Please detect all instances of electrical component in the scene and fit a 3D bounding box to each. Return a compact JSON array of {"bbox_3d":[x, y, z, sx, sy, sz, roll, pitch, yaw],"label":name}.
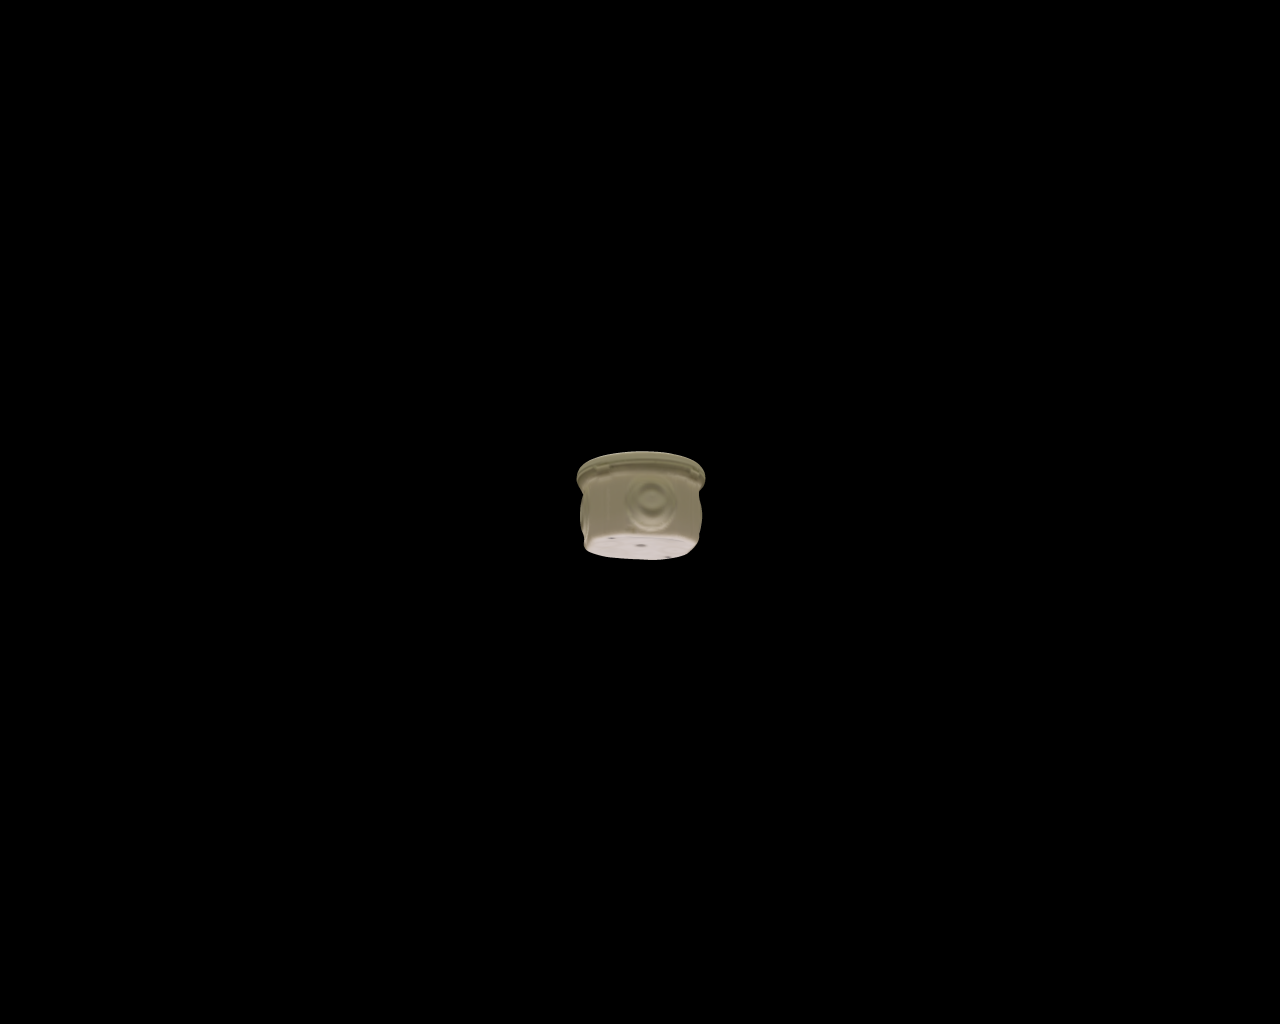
[{"bbox_3d":[0.001,-0.003,0.650,0.080,0.051,0.080,0,-15,0],"label":"electrical component"}]
